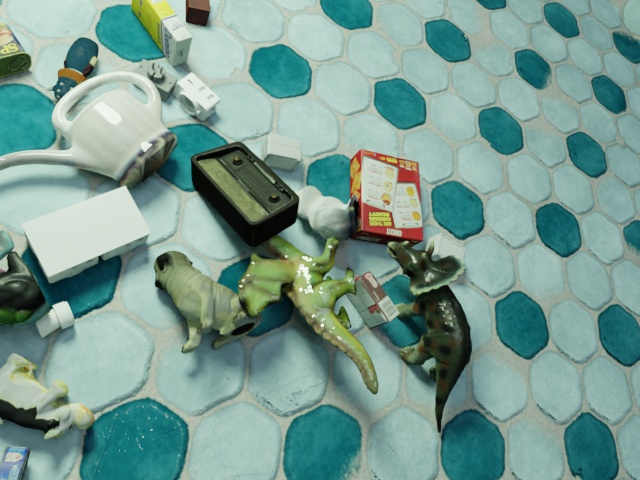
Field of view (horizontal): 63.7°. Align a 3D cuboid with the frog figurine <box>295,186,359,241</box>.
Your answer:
[{"bbox_3d":[0.003,-0.057,1.138,0.159,0.120,0.140,1,24,10],"label":"frog figurine"}]

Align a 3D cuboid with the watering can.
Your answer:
[{"bbox_3d":[-0.429,-0.187,0.999,0.224,0.353,0.102,41,-27,-4],"label":"watering can"}]

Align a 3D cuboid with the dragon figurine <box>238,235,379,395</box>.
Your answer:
[{"bbox_3d":[-0.046,0.113,0.998,0.243,0.419,0.119,1,-42,-29],"label":"dragon figurine"}]
